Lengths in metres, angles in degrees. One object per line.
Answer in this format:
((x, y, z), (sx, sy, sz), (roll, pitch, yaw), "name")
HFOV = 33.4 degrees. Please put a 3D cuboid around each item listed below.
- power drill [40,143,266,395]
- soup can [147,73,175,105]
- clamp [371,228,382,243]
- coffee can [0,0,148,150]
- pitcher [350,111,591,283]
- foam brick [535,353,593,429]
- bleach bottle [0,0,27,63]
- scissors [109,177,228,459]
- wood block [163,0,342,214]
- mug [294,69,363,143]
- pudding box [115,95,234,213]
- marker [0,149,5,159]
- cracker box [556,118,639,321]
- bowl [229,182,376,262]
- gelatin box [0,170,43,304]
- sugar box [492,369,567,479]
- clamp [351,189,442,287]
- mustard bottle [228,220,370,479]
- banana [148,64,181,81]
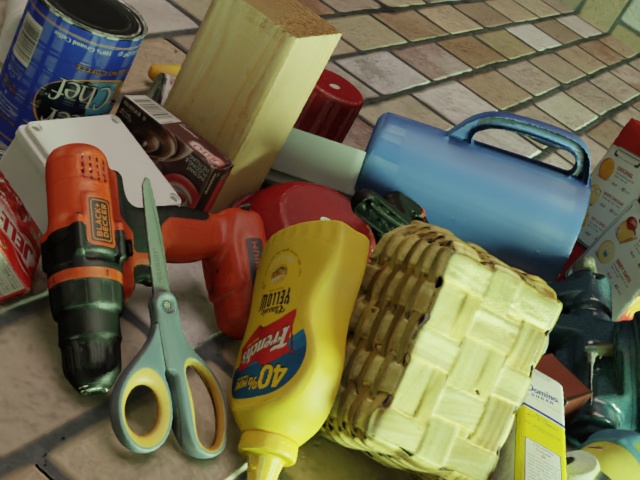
((-0.118, 0.029, 0.793), (0.187, 0.057, 0.184), (14, 61, -46), "power drill")
((-0.124, -0.120, 1.076), (0.102, 0.069, 0.068), (18, 29, -21), "soup can")
((0.025, 0.004, 1.046), (0.171, 0.039, 0.120), (15, 25, -25), "clamp")
((-0.225, -0.145, 0.935), (0.102, 0.140, 0.103), (24, 27, -13), "coffee can")
((0.163, -0.058, 1.154), (0.243, 0.149, 0.145), (21, -17, 1), "pitcher")
((0.185, 0.145, 0.918), (0.051, 0.078, 0.052), (44, 28, 28), "foam brick")
((-0.294, -0.254, 1.145), (0.102, 0.068, 0.251), (15, 28, -27), "bleach bottle")
((-0.119, 0.057, 0.724), (0.096, 0.016, 0.202), (-16, 82, -45), "scissors")
((-0.079, -0.121, 0.966), (0.090, 0.206, 0.090), (37, 27, 14), "wood block")
((-0.012, -0.152, 1.229), (0.117, 0.082, 0.093), (32, 27, 2), "mug")
((-0.140, -0.061, 0.932), (0.113, 0.090, 0.039), (40, 27, 20), "pudding box")
((-0.279, -0.069, 0.885), (0.120, 0.020, 0.020), (13, 31, -31), "marker")
((0.343, 0.001, 1.172), (0.072, 0.214, 0.164), (14, 31, -29), "cracker box")
((-0.006, 0.001, 0.955), (0.162, 0.055, 0.162), (19, 44, -19), "bowl")
((-0.234, -0.010, 0.764), (0.073, 0.030, 0.089), (-97, 163, -60), "gelatin box")
((0.144, 0.177, 0.803), (0.048, 0.093, 0.176), (31, 27, -1), "sugar box")
((0.093, 0.012, 1.004), (0.164, 0.036, 0.210), (56, 12, -2), "clamp")
((-0.022, 0.083, 0.763), (0.058, 0.096, 0.191), (31, 59, -34), "mustard bottle")
((-0.112, -0.181, 1.234), (0.070, 0.037, 0.197), (26, 21, 28), "banana")
